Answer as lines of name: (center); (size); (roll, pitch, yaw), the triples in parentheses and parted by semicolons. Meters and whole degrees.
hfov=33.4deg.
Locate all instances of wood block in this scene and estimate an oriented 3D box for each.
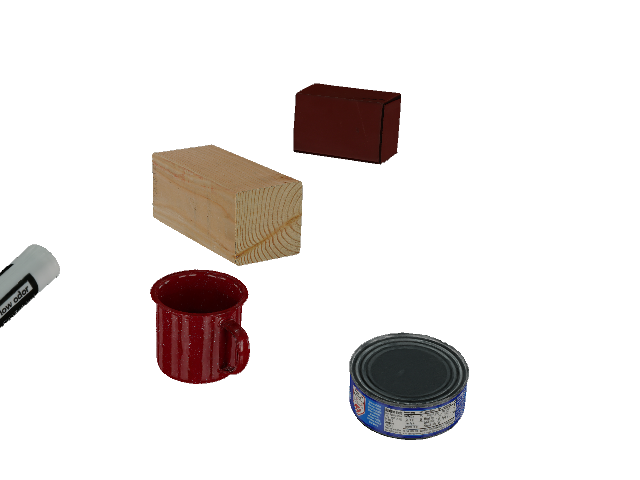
wood block: (-0.116, -0.047, 1.288); (0.090, 0.090, 0.206); (-11, 23, -34)

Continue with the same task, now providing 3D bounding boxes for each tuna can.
tuna can: (0.063, 0.105, 0.772); (0.086, 0.034, 0.086); (0, 31, 0)

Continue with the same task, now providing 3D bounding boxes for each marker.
marker: (-0.158, 0.044, 0.457); (0.020, 0.020, 0.121); (0, 36, 38)

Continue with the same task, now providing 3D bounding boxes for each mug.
mug: (-0.109, 0.089, 1.027); (0.117, 0.081, 0.093); (25, 32, 37)

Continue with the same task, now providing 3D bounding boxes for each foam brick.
foam brick: (0.022, -0.097, 0.883); (0.078, 0.051, 0.053); (10, 20, 18)
